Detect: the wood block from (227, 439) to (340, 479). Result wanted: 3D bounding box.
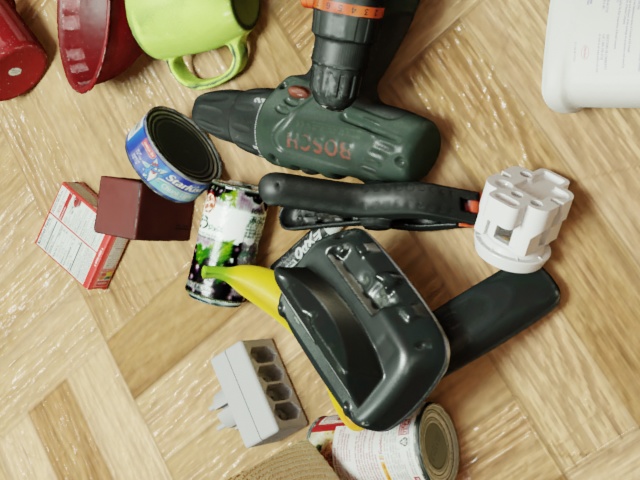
[{"bbox_3d":[-0.048,0.260,0.833,0.091,0.090,0.206,50,138,24],"label":"wood block"}]

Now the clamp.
[{"bbox_3d":[0.036,-0.028,0.809,0.172,0.120,0.039,-2,85,15],"label":"clamp"}]

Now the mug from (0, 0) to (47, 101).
[{"bbox_3d":[-0.334,-0.188,1.090,0.081,0.093,0.117,51,145,18],"label":"mug"}]

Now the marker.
[{"bbox_3d":[-0.006,0.001,0.901,0.121,0.020,0.020,-42,67,25],"label":"marker"}]

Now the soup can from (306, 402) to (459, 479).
[{"bbox_3d":[0.048,0.165,0.831,0.102,0.068,0.068,-14,81,31],"label":"soup can"}]

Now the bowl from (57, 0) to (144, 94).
[{"bbox_3d":[-0.197,-0.216,0.991,0.162,0.055,0.162,9,100,61],"label":"bowl"}]

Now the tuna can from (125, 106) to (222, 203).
[{"bbox_3d":[-0.130,-0.075,0.946,0.034,0.086,0.086,-39,68,27],"label":"tuna can"}]

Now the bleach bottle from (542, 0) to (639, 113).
[{"bbox_3d":[0.277,-0.129,0.696,0.251,0.068,0.102,7,94,31],"label":"bleach bottle"}]

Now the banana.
[{"bbox_3d":[-0.013,0.077,0.863,0.198,0.069,0.037,41,141,29],"label":"banana"}]

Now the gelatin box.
[{"bbox_3d":[-0.230,-0.005,1.042,0.089,0.030,0.073,37,109,28],"label":"gelatin box"}]

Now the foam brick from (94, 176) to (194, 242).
[{"bbox_3d":[-0.158,-0.028,0.967,0.051,0.078,0.053,11,94,31],"label":"foam brick"}]

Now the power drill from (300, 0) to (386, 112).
[{"bbox_3d":[-0.039,-0.201,0.797,0.188,0.057,0.184,14,106,13],"label":"power drill"}]
